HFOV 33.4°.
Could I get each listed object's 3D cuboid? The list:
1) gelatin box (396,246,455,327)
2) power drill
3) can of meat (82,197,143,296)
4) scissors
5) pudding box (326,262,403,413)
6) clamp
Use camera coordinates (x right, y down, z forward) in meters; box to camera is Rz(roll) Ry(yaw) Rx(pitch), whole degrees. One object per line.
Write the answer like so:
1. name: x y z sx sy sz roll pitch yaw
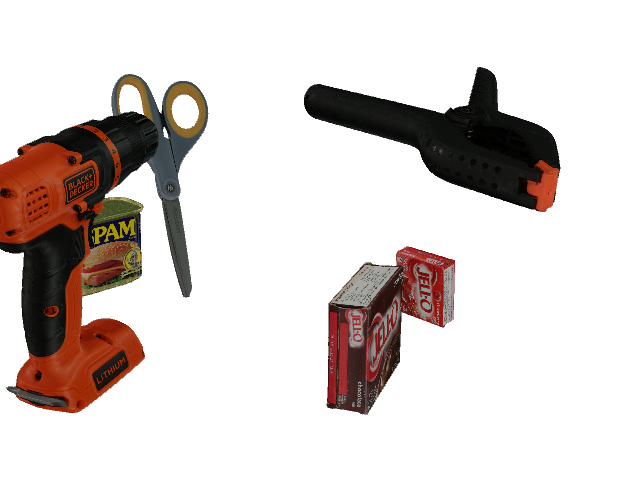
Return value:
1. gelatin box: 0.134 0.058 1.365 0.073 0.089 0.030 19 34 36
2. power drill: -0.169 0.012 0.759 0.057 0.188 0.184 9 24 25
3. can of meat: -0.240 0.006 1.149 0.101 0.084 0.058 -16 26 -42
4. scissors: -0.121 -0.058 0.947 0.096 0.202 0.016 -23 -2 -29
5. pudding box: 0.037 0.076 0.866 0.039 0.090 0.113 6 18 14
6. clamp: 0.090 -0.076 0.753 0.164 0.036 0.210 -7 30 -17
